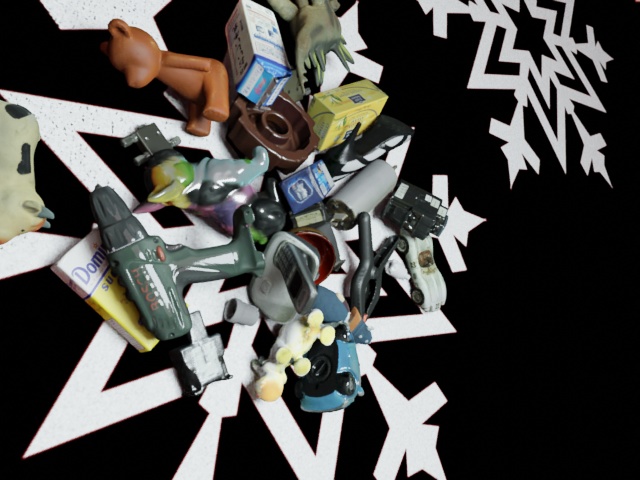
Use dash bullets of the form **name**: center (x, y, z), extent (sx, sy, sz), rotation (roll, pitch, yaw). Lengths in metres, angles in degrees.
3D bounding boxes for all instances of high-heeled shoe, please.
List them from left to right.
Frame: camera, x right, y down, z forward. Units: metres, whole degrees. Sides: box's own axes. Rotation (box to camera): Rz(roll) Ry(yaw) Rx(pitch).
- **high-heeled shoe**: center (0.105, -0.181, 1.123), extent (0.248, 0.145, 0.086), rotation (-9, 46, -48)

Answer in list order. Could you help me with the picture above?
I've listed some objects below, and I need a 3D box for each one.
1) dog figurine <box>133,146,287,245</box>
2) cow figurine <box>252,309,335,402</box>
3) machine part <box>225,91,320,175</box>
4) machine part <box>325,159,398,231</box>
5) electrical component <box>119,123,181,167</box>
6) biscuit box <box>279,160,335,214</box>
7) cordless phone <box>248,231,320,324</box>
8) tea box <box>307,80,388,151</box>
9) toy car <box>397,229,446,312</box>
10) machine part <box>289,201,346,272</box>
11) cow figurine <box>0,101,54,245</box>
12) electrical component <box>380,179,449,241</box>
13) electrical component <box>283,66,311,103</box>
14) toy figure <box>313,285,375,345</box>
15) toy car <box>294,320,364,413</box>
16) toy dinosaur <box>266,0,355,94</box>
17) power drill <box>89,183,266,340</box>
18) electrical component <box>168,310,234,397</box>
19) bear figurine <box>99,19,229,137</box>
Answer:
- **dog figurine**: center (-0.179, -0.062, 0.863), extent (0.219, 0.108, 0.191), rotation (-22, 93, -36)
- **cow figurine**: center (-0.059, 0.186, 0.899), extent (0.167, 0.098, 0.068), rotation (-48, 114, -17)
- **machine part**: center (-0.086, -0.200, 0.976), extent (0.179, 0.056, 0.179), rotation (22, 47, -26)
- **machine part**: center (0.085, -0.093, 1.094), extent (0.243, 0.079, 0.079), rotation (-44, 105, -37)
- **electrical component**: center (-0.272, -0.157, 0.869), extent (0.094, 0.021, 0.063), rotation (-40, 101, -38)
- **biscuit box**: center (-0.020, -0.098, 0.951), extent (0.059, 0.063, 0.203), rotation (62, 11, -7)
- **cordless phone**: center (-0.046, 0.084, 0.847), extent (0.089, 0.146, 0.184), rotation (19, 21, -22)
- **tea box**: center (0.049, -0.256, 1.091), extent (0.068, 0.098, 0.169), rotation (45, 49, 17)
- **toy car**: center (0.223, 0.057, 1.170), extent (0.073, 0.056, 0.201), rotation (-12, 84, -40)
- **machine part**: center (-0.002, -0.003, 1.007), extent (0.138, 0.084, 0.039), rotation (64, 17, -15)
- **cow figurine**: center (-0.412, -0.086, 0.702), extent (0.127, 0.085, 0.195), rotation (10, 70, -29)
- **electrical component**: center (0.207, -0.061, 1.143), extent (0.134, 0.058, 0.115), rotation (29, 36, 7)
- **electrical component**: center (-0.068, -0.309, 1.063), extent (0.102, 0.045, 0.078), rotation (-39, 129, -36)
- **toy figure**: center (0.039, 0.140, 0.996), extent (0.154, 0.064, 0.058), rotation (40, 42, -22)
- **toy car**: center (0.024, 0.229, 0.944), extent (0.102, 0.109, 0.162), rotation (45, 39, -46)
- **toy dinosaur**: center (-0.008, -0.407, 1.042), extent (0.198, 0.105, 0.471), rotation (60, 27, -21)
- **power drill**: center (-0.190, 0.010, 0.760), extent (0.207, 0.086, 0.231), rotation (-19, 95, -30)
- **electrical component**: center (-0.188, 0.170, 0.819), extent (0.075, 0.048, 0.119), rotation (-22, 90, -41)
- **bear figurine**: center (-0.249, -0.258, 0.856), extent (0.196, 0.120, 0.132), rotation (9, 75, -34)
